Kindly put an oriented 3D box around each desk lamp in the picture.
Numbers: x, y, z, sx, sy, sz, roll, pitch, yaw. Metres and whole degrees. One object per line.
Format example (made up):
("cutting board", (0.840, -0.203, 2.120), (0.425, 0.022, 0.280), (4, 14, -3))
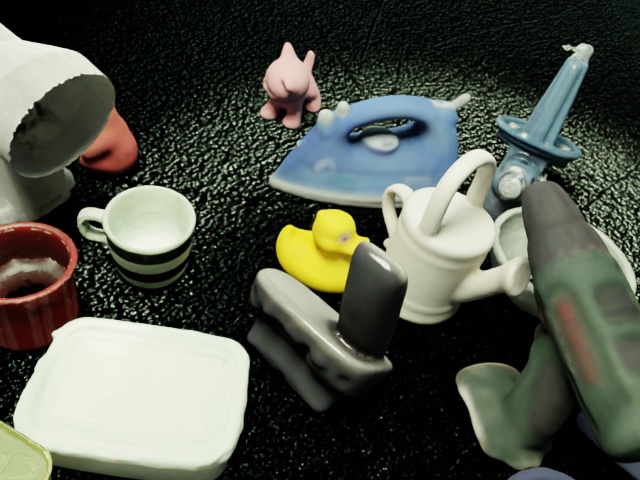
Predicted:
("desk lamp", (-0.307, -0.117, 0.564), (0.203, 0.213, 0.118), (30, 45, 15))

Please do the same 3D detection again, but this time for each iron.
("iron", (0.069, -0.126, 0.731), (0.259, 0.141, 0.118), (-5, 47, -20))

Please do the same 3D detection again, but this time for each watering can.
("watering can", (0.135, -0.005, 0.589), (0.172, 0.194, 0.101), (27, 45, 12))

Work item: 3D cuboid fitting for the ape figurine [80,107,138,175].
("ape figurine", (-0.255, -0.126, 0.675), (0.076, 0.092, 0.078), (22, 44, 7))

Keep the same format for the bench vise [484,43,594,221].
("bench vise", (0.291, -0.128, 0.738), (0.121, 0.220, 0.207), (16, 44, 1))

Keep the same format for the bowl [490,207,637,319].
("bowl", (0.268, 0.040, 0.666), (0.167, 0.075, 0.167), (8, 44, -8))

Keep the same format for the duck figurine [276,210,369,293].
("duck figurine", (0.006, 0.002, 0.623), (0.104, 0.086, 0.077), (22, 44, 7))

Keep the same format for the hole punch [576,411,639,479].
("hole punch", (0.318, 0.162, 0.545), (0.101, 0.091, 0.108), (-29, 59, -36))

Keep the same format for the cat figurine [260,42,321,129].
("cat figurine", (-0.039, -0.228, 0.821), (0.067, 0.118, 0.128), (25, 44, 11))

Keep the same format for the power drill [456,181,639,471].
("power drill", (0.196, 0.094, 0.495), (0.076, 0.208, 0.229), (-1, 46, -16))

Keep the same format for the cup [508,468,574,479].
("cup", (0.146, 0.233, 0.422), (0.118, 0.095, 0.091), (-3, 47, -19))

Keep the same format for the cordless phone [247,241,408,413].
("cordless phone", (0.009, 0.050, 0.504), (0.147, 0.185, 0.094), (37, 48, 21))
